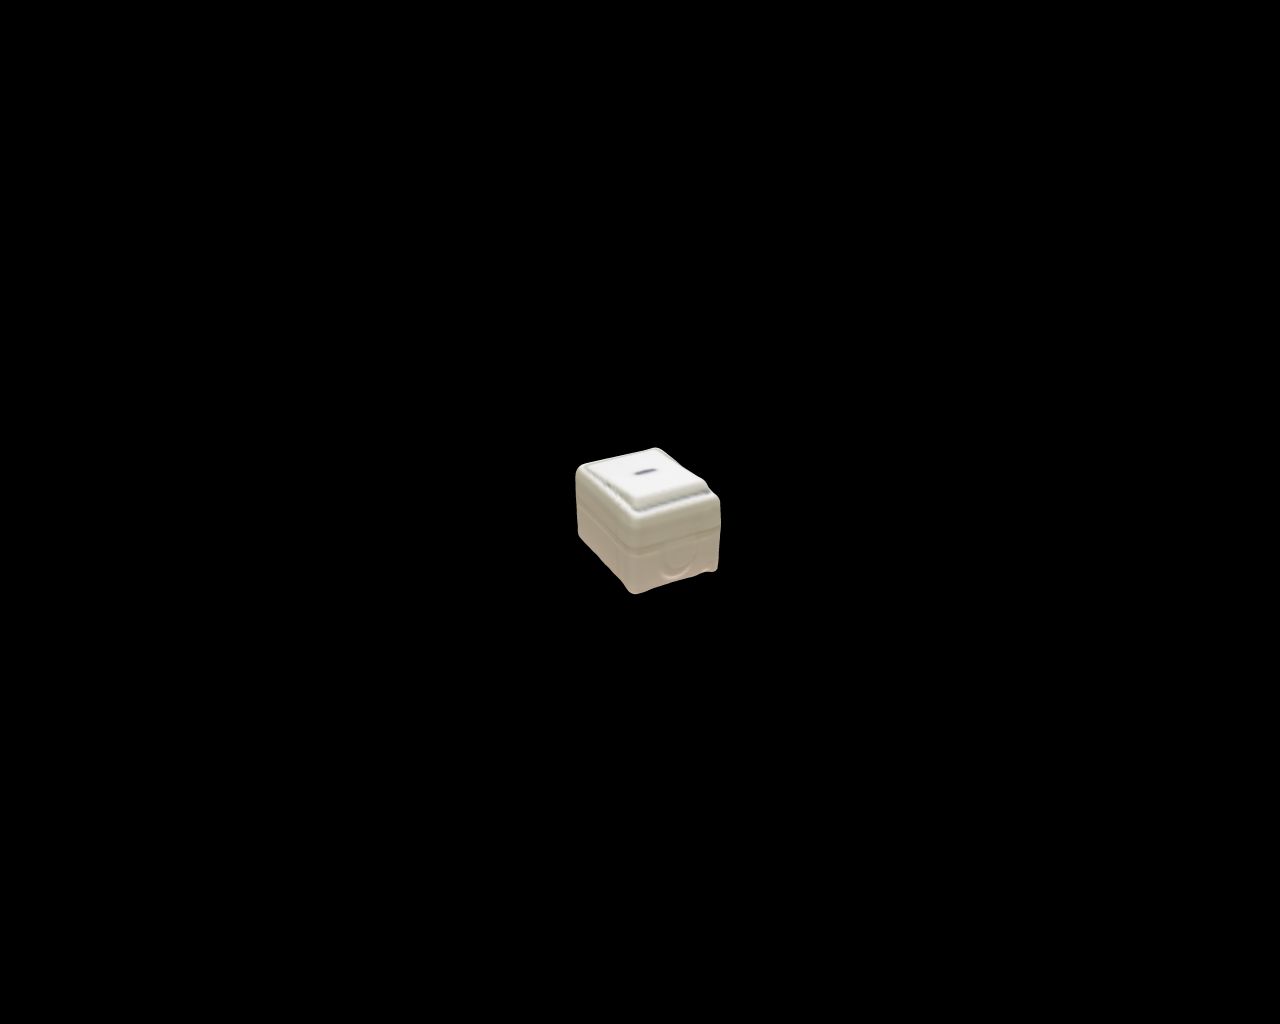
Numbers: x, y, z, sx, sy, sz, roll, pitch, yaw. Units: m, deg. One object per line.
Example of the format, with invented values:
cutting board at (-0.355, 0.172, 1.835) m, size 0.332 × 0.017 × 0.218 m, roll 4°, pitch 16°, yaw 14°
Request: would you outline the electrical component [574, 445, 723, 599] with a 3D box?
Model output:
electrical component at (0.001, -0.003, 0.650) m, size 0.062 × 0.061 × 0.096 m, roll -14°, pitch 32°, yaw -24°
